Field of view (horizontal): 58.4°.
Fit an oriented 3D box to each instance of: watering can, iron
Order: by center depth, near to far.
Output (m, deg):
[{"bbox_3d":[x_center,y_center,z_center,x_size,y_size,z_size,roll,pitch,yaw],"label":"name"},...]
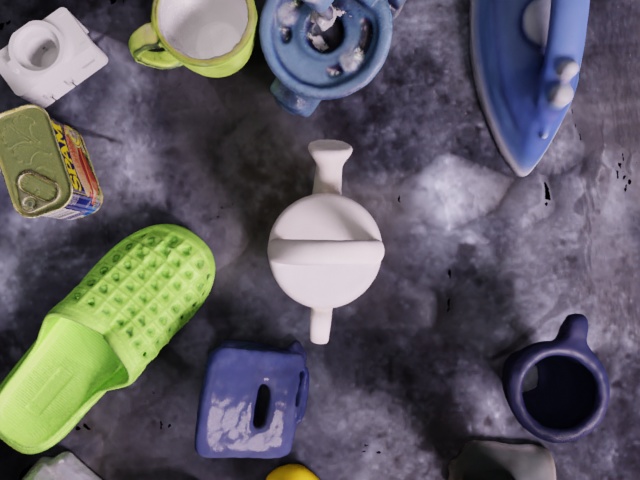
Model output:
[{"bbox_3d":[0.002,0.002,0.506,0.101,0.194,0.173,-19,88,-1],"label":"watering can"},{"bbox_3d":[0.215,-0.198,0.540,0.118,0.141,0.258,0,88,0],"label":"iron"}]

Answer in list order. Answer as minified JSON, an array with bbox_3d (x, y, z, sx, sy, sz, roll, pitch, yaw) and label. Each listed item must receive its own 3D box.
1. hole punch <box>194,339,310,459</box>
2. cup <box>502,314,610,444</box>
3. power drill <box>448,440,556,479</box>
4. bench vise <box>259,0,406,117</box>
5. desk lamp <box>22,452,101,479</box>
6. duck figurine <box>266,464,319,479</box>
[{"bbox_3d":[-0.063,0.152,0.552,0.101,0.091,0.109,9,88,0],"label":"hole punch"},{"bbox_3d":[0.217,0.124,0.552,0.091,0.095,0.118,18,88,1],"label":"cup"},{"bbox_3d":[0.195,0.243,0.491,0.229,0.208,0.076,4,88,0],"label":"power drill"},{"bbox_3d":[0.016,-0.224,0.500,0.121,0.219,0.207,20,88,1],"label":"bench vise"},{"bbox_3d":[-0.274,0.258,0.486,0.203,0.213,0.118,39,88,1],"label":"desk lamp"},{"bbox_3d":[-0.022,0.279,0.550,0.077,0.086,0.104,-19,88,-1],"label":"duck figurine"}]
